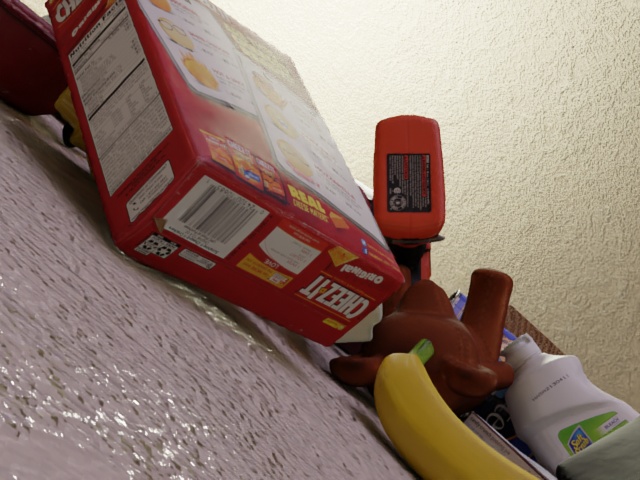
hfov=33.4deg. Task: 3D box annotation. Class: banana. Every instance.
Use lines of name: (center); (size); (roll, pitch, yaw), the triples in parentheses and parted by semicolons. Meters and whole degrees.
banana: (0.082, 0.112, 0.570); (0.198, 0.069, 0.037); (47, -32, 47)

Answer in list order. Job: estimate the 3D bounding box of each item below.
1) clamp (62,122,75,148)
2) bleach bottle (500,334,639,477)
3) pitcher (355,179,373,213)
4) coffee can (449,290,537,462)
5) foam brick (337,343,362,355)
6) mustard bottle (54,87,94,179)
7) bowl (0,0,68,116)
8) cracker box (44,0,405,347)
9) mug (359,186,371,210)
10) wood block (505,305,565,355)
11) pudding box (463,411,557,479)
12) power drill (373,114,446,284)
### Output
clamp: (-0.104, -0.085, 0.809); (0.164, 0.036, 0.210); (36, 35, -23)
bleach bottle: (0.230, 0.173, 0.807); (0.251, 0.102, 0.068); (53, -18, 19)
pitcher: (-0.036, -0.029, 1.117); (0.243, 0.149, 0.144); (37, 14, 36)
coffee can: (0.140, 0.125, 0.905); (0.140, 0.103, 0.103); (40, 1, 4)
foam brick: (0.016, 0.055, 0.919); (0.051, 0.053, 0.078); (39, 0, -33)
mustard bottle: (-0.088, -0.033, 0.687); (0.191, 0.058, 0.096); (39, 18, -20)
bowl: (-0.211, -0.132, 0.712); (0.162, 0.055, 0.162); (40, 1, -1)
cracker box: (-0.059, -0.058, 0.604); (0.164, 0.072, 0.214); (29, 26, -43)
mug: (-0.006, 0.001, 0.846); (0.081, 0.117, 0.093); (45, 14, 15)
wood block: (0.190, 0.147, 1.143); (0.091, 0.090, 0.206); (42, -10, 9)
pudding box: (0.147, 0.177, 0.741); (0.090, 0.039, 0.114); (40, -1, -34)
power drill: (0.075, -0.034, 0.927); (0.057, 0.184, 0.187); (-3, -21, 3)
